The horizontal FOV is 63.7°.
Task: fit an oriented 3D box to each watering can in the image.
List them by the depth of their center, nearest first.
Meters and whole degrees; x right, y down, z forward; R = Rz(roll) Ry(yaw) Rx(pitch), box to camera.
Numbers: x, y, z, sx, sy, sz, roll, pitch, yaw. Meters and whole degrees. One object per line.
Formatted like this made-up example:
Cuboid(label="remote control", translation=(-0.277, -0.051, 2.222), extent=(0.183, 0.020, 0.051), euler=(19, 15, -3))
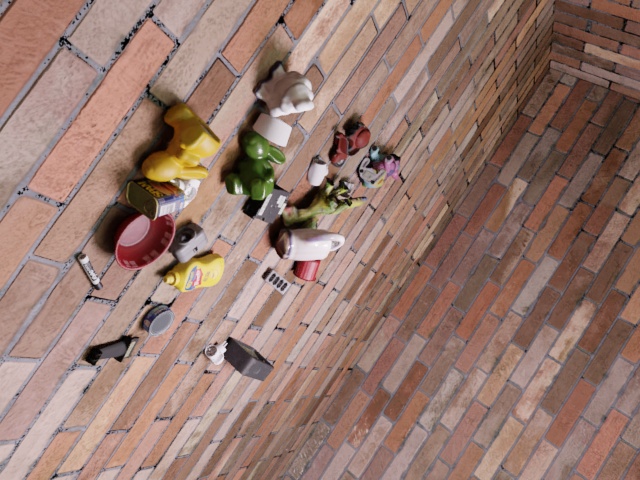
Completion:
Cuboid(label="watering can", translation=(-0.048, 0.024, 1.754), extent=(0.224, 0.105, 0.343), euler=(0, 167, -17))

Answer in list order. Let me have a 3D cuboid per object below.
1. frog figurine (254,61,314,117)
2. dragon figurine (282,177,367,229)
Cuboid(label="frog figurine", translation=(-0.068, -0.359, 1.296), extent=(0.139, 0.161, 0.120), euler=(-43, 153, -27))
Cuboid(label="dragon figurine", translation=(0.006, -0.092, 1.819), extent=(0.240, 0.124, 0.409), euler=(-42, 156, 21))
